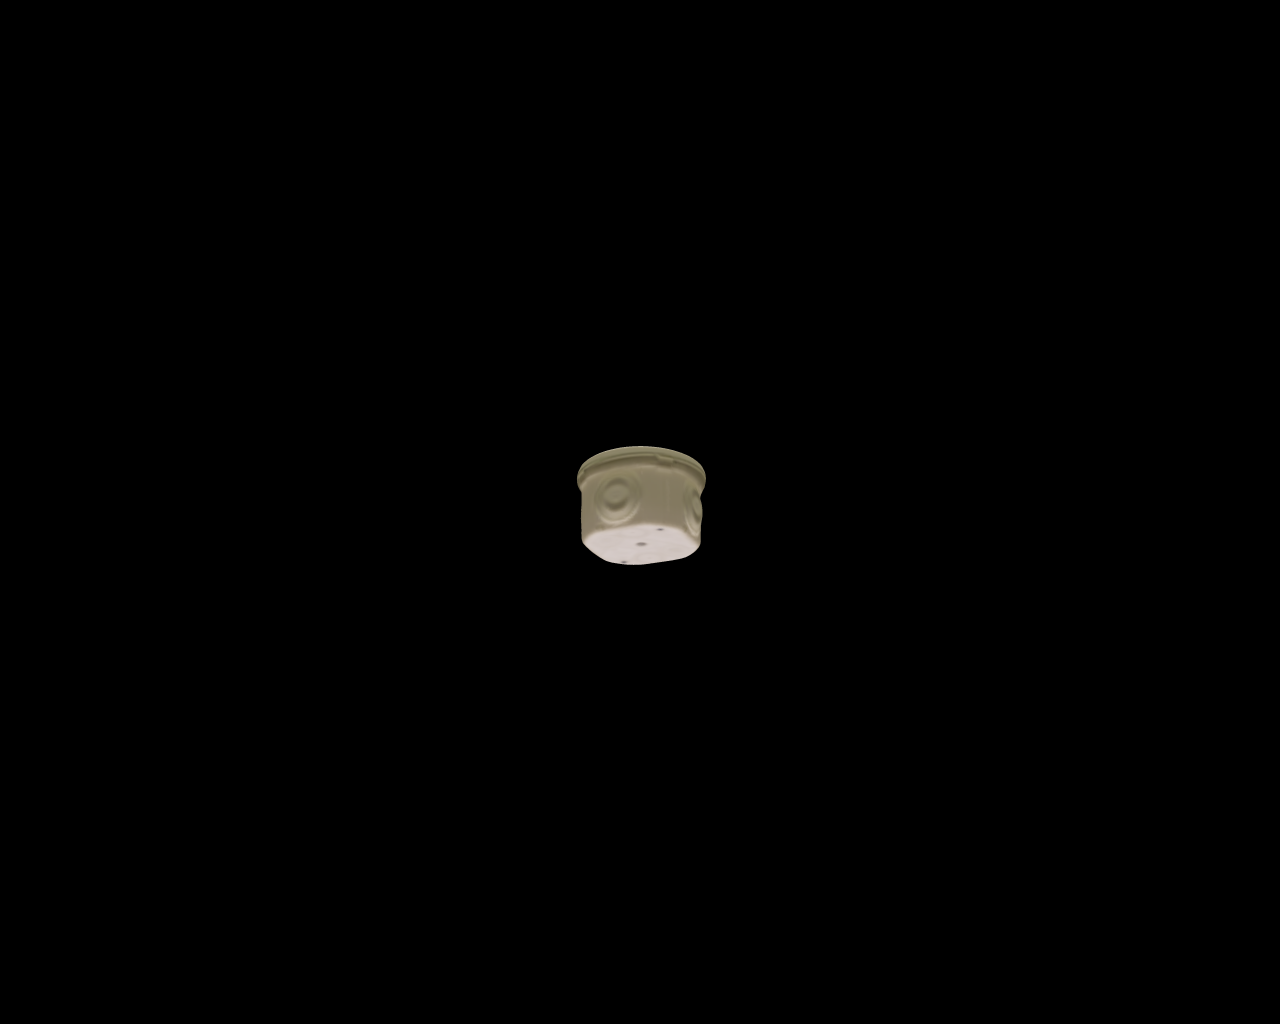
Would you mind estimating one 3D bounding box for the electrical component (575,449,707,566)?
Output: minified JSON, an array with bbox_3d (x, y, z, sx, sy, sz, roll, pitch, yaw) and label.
[{"bbox_3d":[0.001,-0.003,0.650,0.080,0.051,0.080,0,-22,0],"label":"electrical component"}]
